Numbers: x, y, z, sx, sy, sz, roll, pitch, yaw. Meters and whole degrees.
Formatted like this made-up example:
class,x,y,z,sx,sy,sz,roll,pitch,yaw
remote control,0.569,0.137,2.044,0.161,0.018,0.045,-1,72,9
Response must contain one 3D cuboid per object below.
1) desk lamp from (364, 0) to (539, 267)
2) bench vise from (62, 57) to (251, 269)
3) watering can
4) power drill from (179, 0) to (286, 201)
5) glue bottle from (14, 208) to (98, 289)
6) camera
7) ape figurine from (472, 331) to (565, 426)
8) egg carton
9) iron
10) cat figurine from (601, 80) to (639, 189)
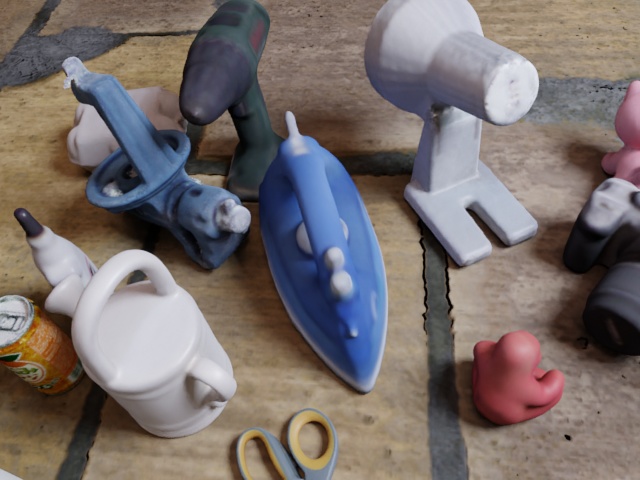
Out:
class,x,y,z,sx,sy,sz,roll,pitch,yaw
desk lamp,0.138,-0.120,0.572,0.118,0.214,0.202,-25,54,-10
bench vise,-0.159,-0.082,0.581,0.207,0.220,0.121,9,55,15
watering can,-0.150,0.082,0.473,0.172,0.194,0.101,2,54,9
power drill,-0.086,-0.144,0.624,0.075,0.209,0.229,-2,53,7
glue bottle,-0.237,0.029,0.538,0.037,0.173,0.078,-30,55,-14
camera,0.286,0.023,0.515,0.142,0.101,0.137,36,65,29
ape figurine,0.161,0.108,0.475,0.076,0.092,0.077,-36,57,-18
egg carton,-0.243,-0.138,0.729,0.150,0.069,0.107,-7,53,3
iron,0.005,0.002,0.545,0.118,0.142,0.258,-16,53,-4
cat figurine,0.334,-0.099,0.590,0.067,0.118,0.128,13,56,17
